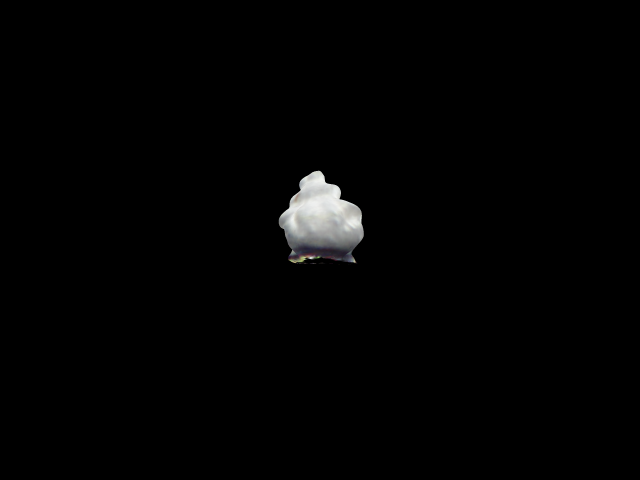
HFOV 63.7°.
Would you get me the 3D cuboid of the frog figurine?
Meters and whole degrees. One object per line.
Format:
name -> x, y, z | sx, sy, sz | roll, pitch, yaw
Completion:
frog figurine -> 0.003, -0.043, 0.850 | 0.137, 0.161, 0.122 | -4, -11, 19
